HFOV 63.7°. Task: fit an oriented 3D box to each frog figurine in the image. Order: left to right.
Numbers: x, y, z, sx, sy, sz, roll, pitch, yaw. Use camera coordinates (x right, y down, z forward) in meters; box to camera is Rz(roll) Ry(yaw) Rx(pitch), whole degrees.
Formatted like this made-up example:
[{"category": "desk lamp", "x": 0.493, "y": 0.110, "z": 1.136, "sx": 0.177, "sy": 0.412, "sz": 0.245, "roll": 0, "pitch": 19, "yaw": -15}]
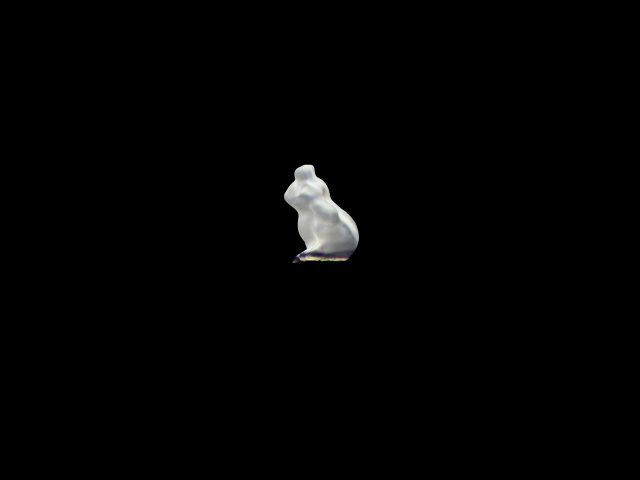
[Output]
[{"category": "frog figurine", "x": 0.003, "y": -0.043, "z": 0.850, "sx": 0.122, "sy": 0.160, "sz": 0.136, "roll": -1, "pitch": -6, "yaw": 5}]
